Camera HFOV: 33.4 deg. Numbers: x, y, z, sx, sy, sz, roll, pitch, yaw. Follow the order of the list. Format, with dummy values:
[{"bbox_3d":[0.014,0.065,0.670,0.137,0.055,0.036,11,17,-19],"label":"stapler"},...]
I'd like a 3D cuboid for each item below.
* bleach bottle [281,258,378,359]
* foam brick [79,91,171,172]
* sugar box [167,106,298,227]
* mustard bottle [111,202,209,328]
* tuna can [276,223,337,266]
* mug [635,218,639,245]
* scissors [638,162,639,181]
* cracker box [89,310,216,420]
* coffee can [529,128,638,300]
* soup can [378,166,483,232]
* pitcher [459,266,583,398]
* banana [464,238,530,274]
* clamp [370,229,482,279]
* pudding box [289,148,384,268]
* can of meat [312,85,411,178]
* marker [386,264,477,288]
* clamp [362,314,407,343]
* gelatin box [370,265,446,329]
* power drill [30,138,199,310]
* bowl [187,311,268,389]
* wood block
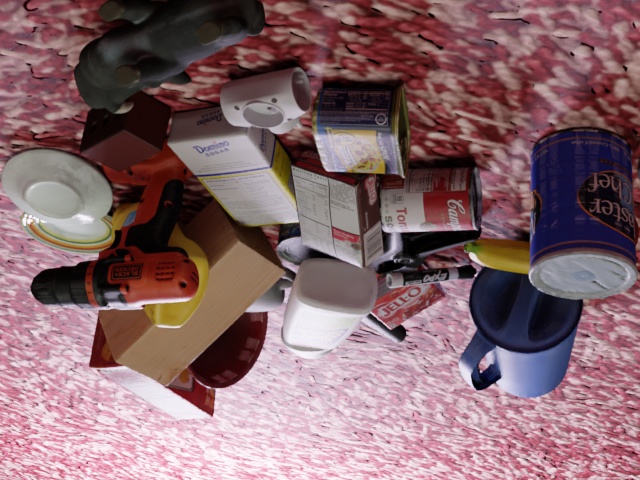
[{"bbox_3d":[0.005,0.102,1.375,0.102,0.068,0.251,9,155,-3],"label":"bleach bottle"},{"bbox_3d":[-0.199,-0.111,1.087,0.078,0.053,0.051,-20,143,40],"label":"foam brick"},{"bbox_3d":[-0.080,-0.077,1.139,0.093,0.048,0.176,-5,148,21],"label":"sugar box"},{"bbox_3d":[-0.193,0.011,1.215,0.058,0.192,0.096,5,117,-36],"label":"mustard bottle"},{"bbox_3d":[-0.008,0.002,1.287,0.086,0.033,0.086,5,153,2],"label":"tuna can"},{"bbox_3d":[0.286,-0.005,1.168,0.117,0.093,0.082,38,149,12],"label":"mug"},{"bbox_3d":[0.406,-0.044,1.129,0.096,0.016,0.201,-17,145,37],"label":"scissors"},{"bbox_3d":[-0.215,0.132,1.443,0.072,0.164,0.213,-10,149,24],"label":"cracker box"},{"bbox_3d":[0.260,-0.025,1.060,0.103,0.140,0.103,5,153,2],"label":"coffee can"},{"bbox_3d":[0.118,-0.043,1.138,0.102,0.068,0.068,-2,152,17],"label":"soup can"},{"bbox_3d":[0.255,0.125,1.360,0.149,0.145,0.242,-3,155,11],"label":"pitcher"},{"bbox_3d":[0.255,0.026,1.234,0.197,0.037,0.069,8,-168,-4],"label":"banana"},{"bbox_3d":[0.094,0.005,1.263,0.120,0.039,0.172,18,149,-29],"label":"clamp"},{"bbox_3d":[0.018,-0.033,1.132,0.090,0.039,0.113,22,135,33],"label":"pudding box"},{"bbox_3d":[0.042,-0.106,1.044,0.084,0.057,0.102,2,152,12],"label":"can of meat"},{"bbox_3d":[0.139,0.044,1.316,0.121,0.020,0.020,-5,158,-22],"label":"marker"},{"bbox_3d":[0.045,0.087,1.437,0.164,0.036,0.210,7,152,0],"label":"clamp"},{"bbox_3d":[0.105,0.071,1.366,0.089,0.030,0.073,-32,140,14],"label":"gelatin box"},{"bbox_3d":[-0.209,-0.014,1.132,0.184,0.187,0.057,-3,153,14],"label":"power drill"},{"bbox_3d":[-0.142,0.114,1.418,0.055,0.162,0.162,8,160,40],"label":"bowl"},{"bbox_3d":[-0.153,0.062,1.264,0.206,0.090,0.090,-44,135,12],"label":"wood block"}]
